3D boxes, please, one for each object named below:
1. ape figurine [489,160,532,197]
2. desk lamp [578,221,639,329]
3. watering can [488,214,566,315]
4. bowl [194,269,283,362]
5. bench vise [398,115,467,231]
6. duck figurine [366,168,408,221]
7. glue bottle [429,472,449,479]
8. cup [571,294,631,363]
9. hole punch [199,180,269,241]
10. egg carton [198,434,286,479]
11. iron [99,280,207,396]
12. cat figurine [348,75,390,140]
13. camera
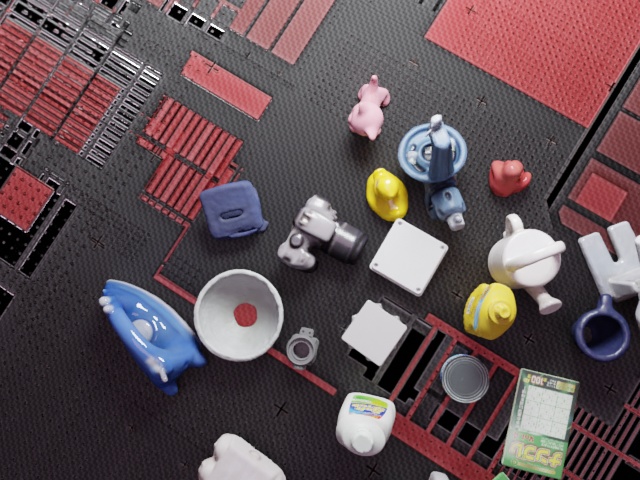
[{"bbox_3d":[0.351,-0.121,1.057,0.078,0.092,0.076,44,89,7],"label":"ape figurine"},{"bbox_3d":[0.550,0.066,0.963,0.118,0.213,0.203,-22,83,2],"label":"desk lamp"},{"bbox_3d":[0.365,0.039,0.988,0.101,0.194,0.173,-41,83,-1],"label":"watering can"},{"bbox_3d":[-0.146,0.140,1.073,0.167,0.075,0.167,0,84,4],"label":"bowl"},{"bbox_3d":[0.221,-0.129,1.002,0.121,0.220,0.207,-36,83,0],"label":"bench vise"},{"bbox_3d":[0.127,-0.088,1.072,0.077,0.086,0.104,-25,83,1],"label":"duck figurine"},{"bbox_3d":[0.205,0.454,0.967,0.037,0.173,0.078,10,85,5],"label":"glue bottle"},{"bbox_3d":[0.487,0.154,1.018,0.091,0.095,0.118,8,85,5],"label":"cup"},{"bbox_3d":[-0.162,-0.054,1.086,0.108,0.091,0.101,-14,83,3],"label":"hole punch"},{"bbox_3d":[-0.141,0.431,1.045,0.150,0.069,0.107,33,87,7],"label":"egg carton"},{"bbox_3d":[-0.334,0.166,1.050,0.118,0.141,0.258,-45,83,-1],"label":"iron"},{"bbox_3d":[0.091,-0.245,1.075,0.067,0.118,0.128,13,85,6],"label":"cat figurine"},{"bbox_3d":[0.010,0.004,1.063,0.136,0.101,0.143,28,87,6],"label":"camera"}]
